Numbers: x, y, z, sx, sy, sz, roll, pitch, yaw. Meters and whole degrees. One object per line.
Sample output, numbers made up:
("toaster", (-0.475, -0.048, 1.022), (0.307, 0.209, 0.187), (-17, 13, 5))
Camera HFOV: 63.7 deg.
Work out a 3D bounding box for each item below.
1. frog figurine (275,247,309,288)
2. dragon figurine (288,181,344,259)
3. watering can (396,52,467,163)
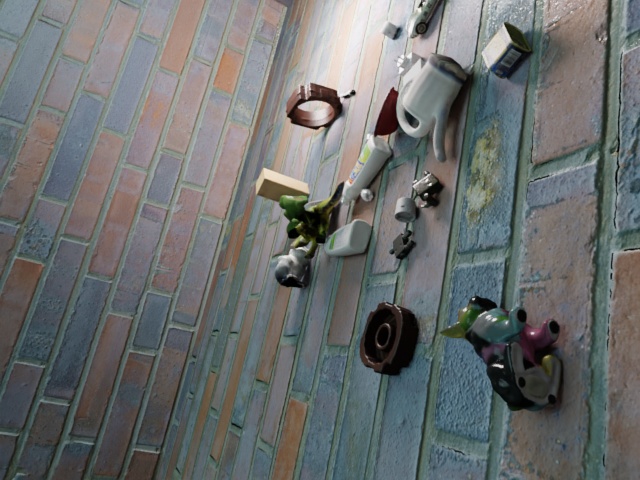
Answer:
("frog figurine", (-0.101, 0.090, 1.893), (0.121, 0.136, 0.163), (-22, 51, 37))
("dragon figurine", (0.005, -0.089, 1.774), (0.403, 0.122, 0.248), (-51, 5, 32))
("watering can", (0.302, -0.356, 1.342), (0.220, 0.103, 0.355), (-58, 30, 26))
